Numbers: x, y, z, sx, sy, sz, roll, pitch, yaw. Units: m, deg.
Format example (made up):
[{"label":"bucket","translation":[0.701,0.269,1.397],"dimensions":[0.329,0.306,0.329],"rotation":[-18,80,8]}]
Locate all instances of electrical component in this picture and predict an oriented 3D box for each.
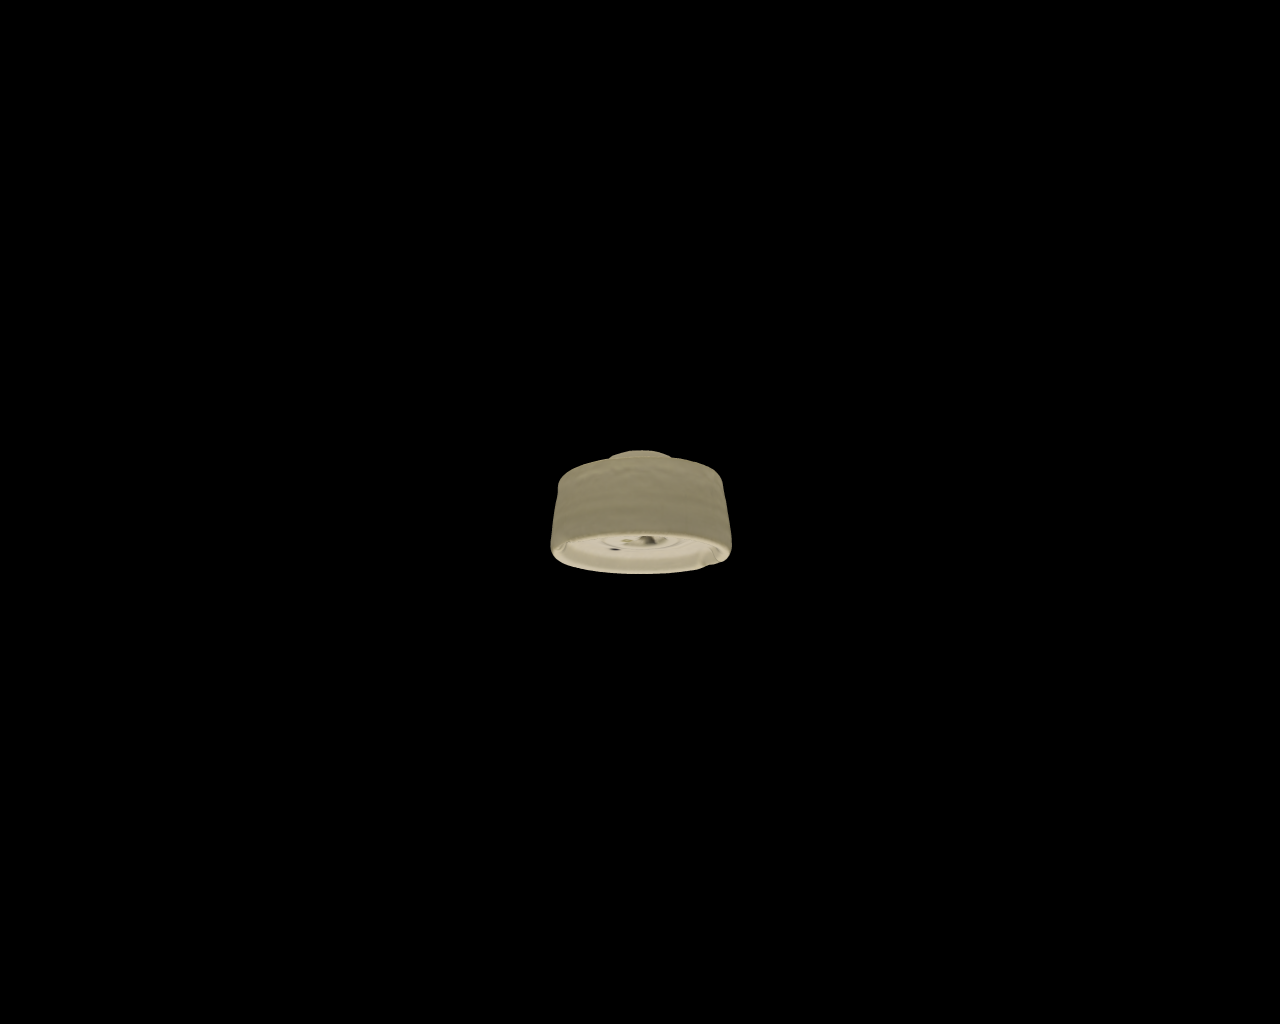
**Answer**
[{"label":"electrical component","translation":[0.001,-0.003,0.650],"dimensions":[0.108,0.060,0.108],"rotation":[0,-15,0]}]
